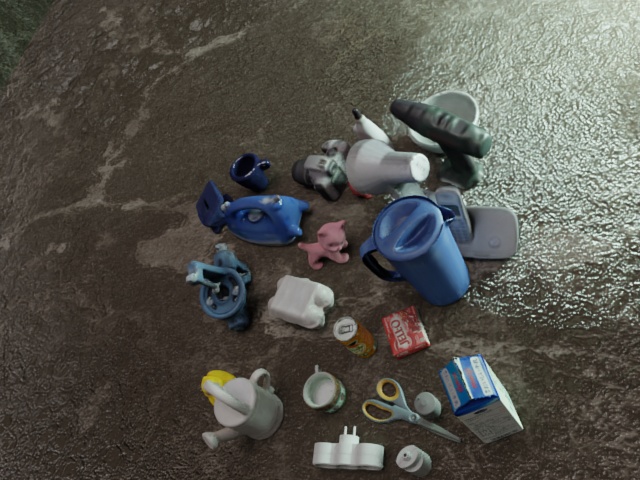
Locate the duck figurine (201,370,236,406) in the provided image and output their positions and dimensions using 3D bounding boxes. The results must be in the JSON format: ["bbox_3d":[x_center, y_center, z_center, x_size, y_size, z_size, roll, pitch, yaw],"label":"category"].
[{"bbox_3d":[-0.228,0.324,1.262,0.077,0.086,0.104,-44,49,-1],"label":"duck figurine"}]

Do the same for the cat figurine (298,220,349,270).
[{"bbox_3d":[0.012,0.005,1.304,0.127,0.118,0.067,-17,54,21],"label":"cat figurine"}]

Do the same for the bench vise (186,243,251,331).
[{"bbox_3d":[-0.249,0.091,1.335,0.121,0.220,0.207,-37,49,5],"label":"bench vise"}]

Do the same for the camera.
[{"bbox_3d":[-0.001,-0.187,1.446,0.136,0.101,0.143,12,68,35],"label":"camera"}]

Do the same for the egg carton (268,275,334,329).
[{"bbox_3d":[-0.043,0.139,1.283,0.149,0.070,0.107,11,67,35],"label":"egg carton"}]

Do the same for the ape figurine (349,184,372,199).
[{"bbox_3d":[0.095,-0.154,1.374,0.078,0.092,0.076,-40,49,2],"label":"ape figurine"}]

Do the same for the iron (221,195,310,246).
[{"bbox_3d":[-0.164,-0.065,1.437,0.257,0.142,0.119,-2,60,29],"label":"iron"}]

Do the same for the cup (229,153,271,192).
[{"bbox_3d":[-0.171,-0.177,1.544,0.117,0.095,0.091,-14,55,23],"label":"cup"}]

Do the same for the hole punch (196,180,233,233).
[{"bbox_3d":[-0.293,-0.091,1.563,0.101,0.091,0.108,-40,49,3],"label":"hole punch"}]

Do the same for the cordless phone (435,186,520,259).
[{"bbox_3d":[0.305,-0.041,1.116,0.147,0.186,0.094,0,61,31],"label":"cordless phone"}]

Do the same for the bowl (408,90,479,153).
[{"bbox_3d":[0.295,-0.263,1.338,0.167,0.075,0.167,-15,54,22],"label":"bowl"}]

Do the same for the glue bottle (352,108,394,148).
[{"bbox_3d":[0.115,-0.258,1.375,0.077,0.174,0.037,8,65,34],"label":"glue bottle"}]

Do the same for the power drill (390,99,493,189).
[{"bbox_3d":[0.269,-0.205,1.227,0.228,0.209,0.076,27,77,39],"label":"power drill"}]

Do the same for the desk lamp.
[{"bbox_3d":[0.180,-0.120,1.222,0.202,0.214,0.118,18,71,37],"label":"desk lamp"}]

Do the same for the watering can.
[{"bbox_3d":[-0.165,0.336,1.145,0.100,0.195,0.173,0,61,30],"label":"watering can"}]
